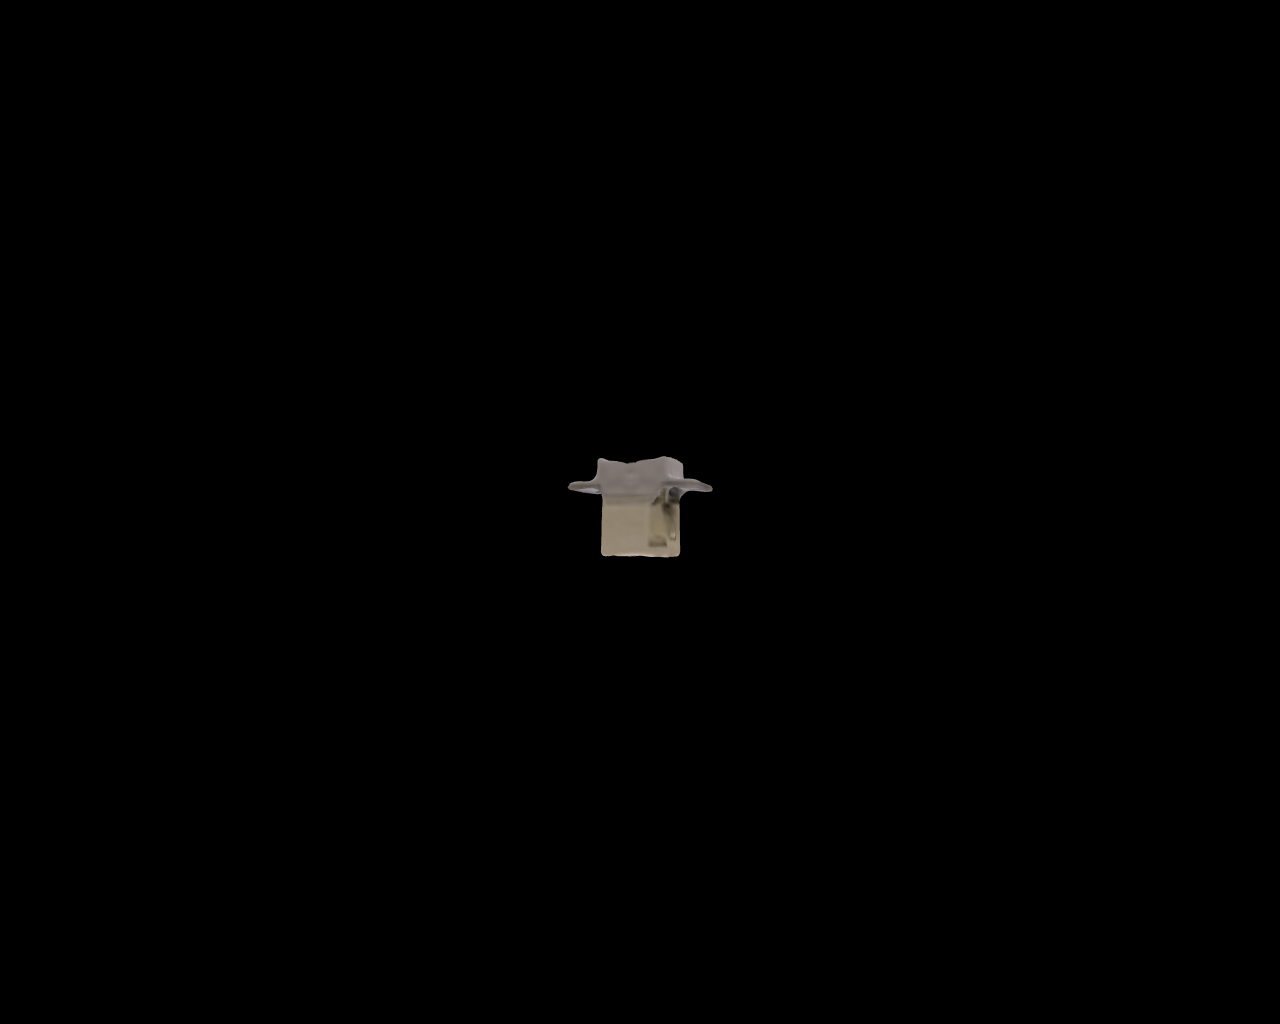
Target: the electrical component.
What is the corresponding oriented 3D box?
[{"bbox_3d":[0.001,-0.003,0.650,0.081,0.063,0.042,-1,-4,20],"label":"electrical component"}]
